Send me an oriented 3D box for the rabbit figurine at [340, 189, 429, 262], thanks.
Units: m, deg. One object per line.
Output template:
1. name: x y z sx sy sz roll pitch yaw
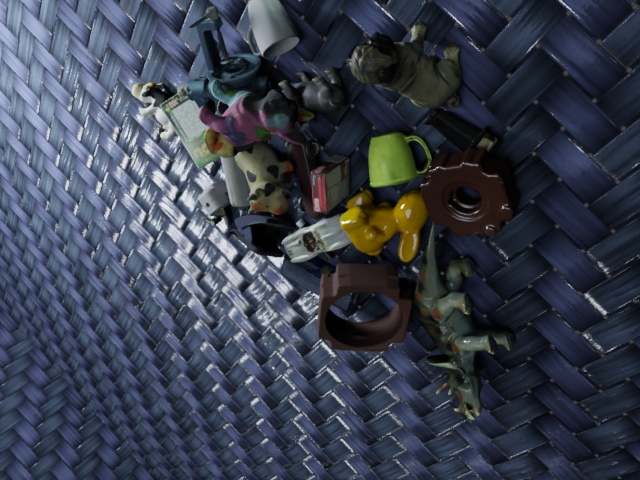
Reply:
1. rabbit figurine: 0.148 -0.034 1.094 0.173 0.122 0.162 -25 103 23

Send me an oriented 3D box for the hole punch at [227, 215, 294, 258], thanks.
1. hole punch: -0.138 -0.024 1.298 0.116 0.142 0.092 32 106 34

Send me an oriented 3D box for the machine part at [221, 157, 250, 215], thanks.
1. machine part: -0.192 -0.168 1.282 0.079 0.079 0.242 8 120 32

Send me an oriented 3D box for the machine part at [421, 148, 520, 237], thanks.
1. machine part: 0.272 -0.083 0.987 0.180 0.056 0.179 20 137 19

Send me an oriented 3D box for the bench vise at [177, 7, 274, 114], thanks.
1. bench vise: -0.216 -0.370 1.138 0.224 0.129 0.240 11 139 22

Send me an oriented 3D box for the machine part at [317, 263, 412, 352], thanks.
1. machine part: 0.096 0.151 1.198 0.202 0.087 0.200 2 127 -3

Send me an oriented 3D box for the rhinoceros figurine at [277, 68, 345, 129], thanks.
1. rhinoceros figurine: -0.032 -0.286 1.106 0.190 0.073 0.112 -4 124 35

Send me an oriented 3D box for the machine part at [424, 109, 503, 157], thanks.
1. machine part: 0.256 -0.190 0.973 0.139 0.039 0.084 35 139 12

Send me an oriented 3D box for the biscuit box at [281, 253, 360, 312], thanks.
1. biscuit box: 0.002 0.092 1.305 0.203 0.059 0.062 29 129 19

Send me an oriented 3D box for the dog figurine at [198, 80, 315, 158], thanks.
1. dog figurine: -0.124 -0.229 1.083 0.219 0.108 0.191 15 149 10

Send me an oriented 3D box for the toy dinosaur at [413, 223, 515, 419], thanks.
1. toy dinosaur: 0.265 0.162 1.125 0.192 0.131 0.404 -23 95 41

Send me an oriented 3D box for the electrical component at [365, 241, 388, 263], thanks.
1. electrical component: 0.119 0.007 1.196 0.094 0.021 0.063 48 132 3

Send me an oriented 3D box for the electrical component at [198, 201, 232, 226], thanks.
1. electrical component: -0.279 -0.084 1.415 0.078 0.045 0.102 10 121 33

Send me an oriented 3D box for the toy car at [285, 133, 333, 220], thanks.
1. toy car: -0.022 -0.142 1.190 0.089 0.053 0.201 18 126 53

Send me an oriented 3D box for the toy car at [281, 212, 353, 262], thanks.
1. toy car: -0.003 -0.004 1.229 0.202 0.056 0.073 -21 99 38

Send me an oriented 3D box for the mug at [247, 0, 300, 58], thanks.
1. mug: -0.104 -0.425 1.072 0.110 0.081 0.107 -19 92 45

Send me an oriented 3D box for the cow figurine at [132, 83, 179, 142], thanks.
1. cow figurine: -0.395 -0.336 1.335 0.167 0.068 0.098 50 127 -4

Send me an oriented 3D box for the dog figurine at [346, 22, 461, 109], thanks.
1. dog figurine: 0.148 -0.270 0.900 0.172 0.190 0.121 38 132 10

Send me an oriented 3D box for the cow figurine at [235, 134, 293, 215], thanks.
1. cow figurine: -0.126 -0.138 1.179 0.195 0.127 0.085 58 160 20
